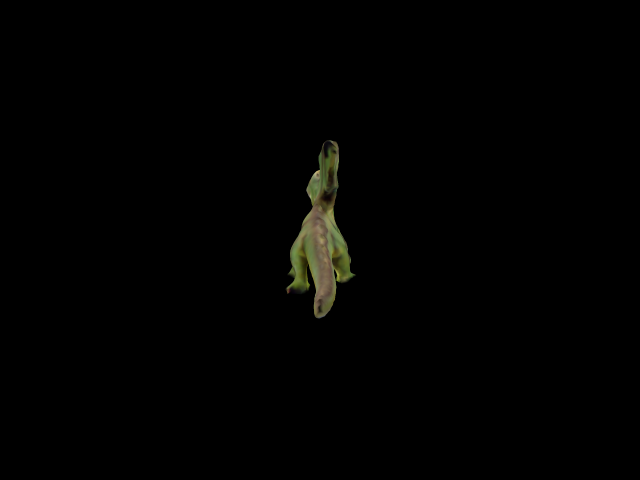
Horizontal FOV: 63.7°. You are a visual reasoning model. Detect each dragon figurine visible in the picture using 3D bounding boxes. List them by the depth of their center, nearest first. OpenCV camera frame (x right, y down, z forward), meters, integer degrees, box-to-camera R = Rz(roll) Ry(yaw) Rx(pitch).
[{"bbox_3d":[0.003,-0.043,0.850,0.122,0.241,0.413,0,9,-3],"label":"dragon figurine"}]
